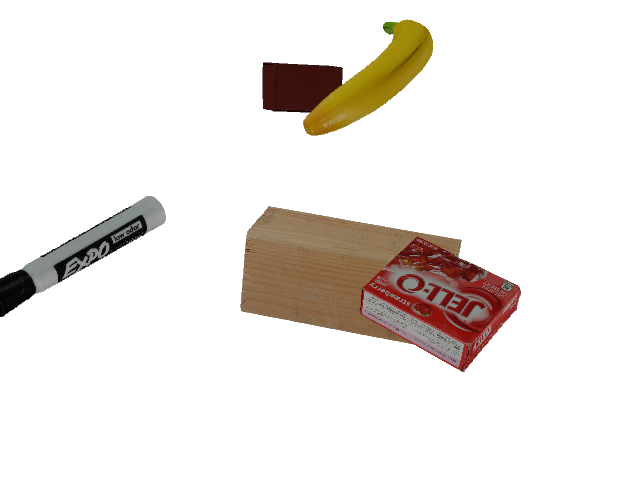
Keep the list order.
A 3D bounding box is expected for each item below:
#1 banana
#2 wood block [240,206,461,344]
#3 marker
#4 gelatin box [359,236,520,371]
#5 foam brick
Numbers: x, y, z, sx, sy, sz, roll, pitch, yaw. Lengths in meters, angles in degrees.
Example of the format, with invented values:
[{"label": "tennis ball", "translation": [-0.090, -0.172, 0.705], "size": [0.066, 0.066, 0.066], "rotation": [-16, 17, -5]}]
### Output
[{"label": "banana", "translation": [0.054, -0.148, 0.940], "size": [0.070, 0.037, 0.197], "rotation": [-16, 25, 39]}, {"label": "wood block", "translation": [0.031, 0.036, 1.091], "size": [0.206, 0.091, 0.090], "rotation": [11, 22, 10]}, {"label": "marker", "translation": [-0.137, 0.008, 0.596], "size": [0.020, 0.020, 0.120], "rotation": [0, 26, 47]}, {"label": "gelatin box", "translation": [0.084, 0.042, 0.749], "size": [0.089, 0.030, 0.073], "rotation": [28, 46, 25]}, {"label": "foam brick", "translation": [-0.020, -0.166, 1.163], "size": [0.078, 0.051, 0.053], "rotation": [0, 11, -17]}]
